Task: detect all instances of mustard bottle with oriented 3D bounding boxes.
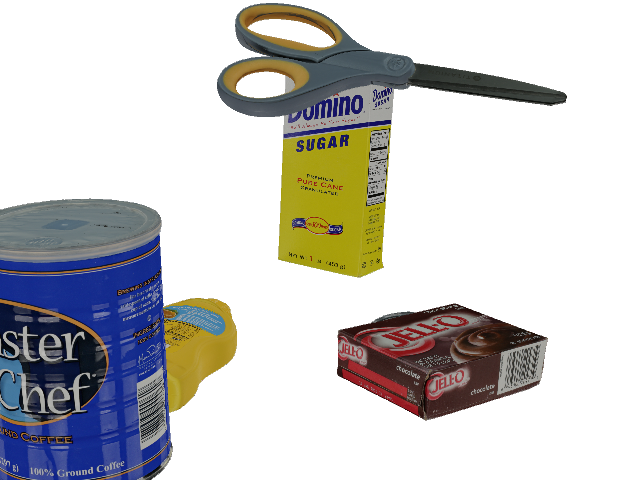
[{"bbox_3d":[-0.134,0.100,1.024,0.096,0.058,0.191,9,21,18],"label":"mustard bottle"}]

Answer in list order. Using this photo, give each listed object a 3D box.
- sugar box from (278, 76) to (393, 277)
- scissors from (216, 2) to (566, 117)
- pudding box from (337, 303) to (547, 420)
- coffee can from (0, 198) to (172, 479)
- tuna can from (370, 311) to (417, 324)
[{"bbox_3d":[0.012,-0.063,0.939,0.093,0.176,0.048,11,18,33],"label":"sugar box"},{"bbox_3d":[0.027,-0.087,0.607,0.202,0.096,0.016,25,-31,23],"label":"scissors"},{"bbox_3d":[0.081,0.078,0.716,0.113,0.039,0.090,-7,18,-37],"label":"pudding box"},{"bbox_3d":[-0.136,0.057,0.589,0.103,0.140,0.103,-1,16,0],"label":"coffee can"},{"bbox_3d":[0.088,0.103,1.039,0.086,0.034,0.086,-1,21,0],"label":"tuna can"}]
